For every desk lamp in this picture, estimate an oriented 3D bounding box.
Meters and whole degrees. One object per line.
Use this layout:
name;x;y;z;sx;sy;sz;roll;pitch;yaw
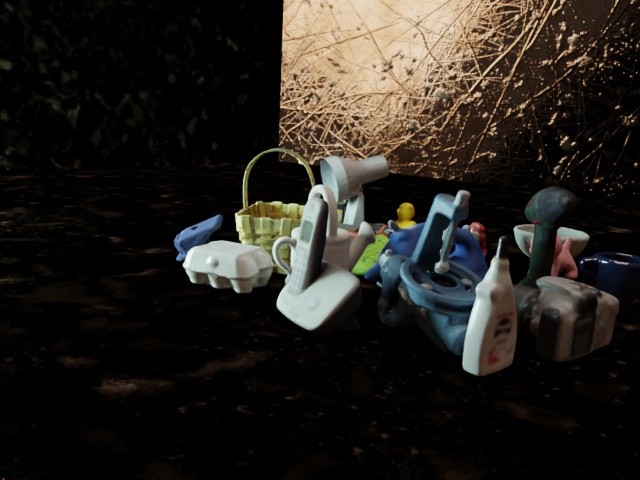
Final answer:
desk lamp;0.101;-0.119;1.518;0.204;0.213;0.117;-1;13;-19

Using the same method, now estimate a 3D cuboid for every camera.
camera;0.335;0.098;0.830;0.144;0.101;0.136;-6;15;-36

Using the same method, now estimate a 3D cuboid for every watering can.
watering can;0.008;0.003;0.970;0.173;0.194;0.100;-8;16;-42

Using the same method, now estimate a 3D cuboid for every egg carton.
egg carton;-0.164;0.046;1.024;0.150;0.069;0.107;9;13;24

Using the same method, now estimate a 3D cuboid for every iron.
iron;0.214;0.030;1.020;0.259;0.141;0.118;-3;14;-27

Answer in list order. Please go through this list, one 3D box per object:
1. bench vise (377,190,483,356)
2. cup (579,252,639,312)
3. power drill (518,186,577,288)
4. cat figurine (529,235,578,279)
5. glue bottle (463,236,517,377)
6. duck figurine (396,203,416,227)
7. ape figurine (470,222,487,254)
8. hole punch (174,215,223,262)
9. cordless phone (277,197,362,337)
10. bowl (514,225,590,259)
bench vise;0.144;0.032;0.808;0.206;0.220;0.122;14;16;42
cup;0.506;0.075;0.998;0.117;0.095;0.091;3;12;0
power drill;0.411;0.003;1.036;0.075;0.208;0.230;5;12;9
cat figurine;0.480;0.022;1.185;0.128;0.118;0.067;-5;14;-32
glue bottle;0.218;0.079;0.714;0.078;0.173;0.037;-8;16;-41
duck figurine;0.238;-0.058;1.573;0.078;0.086;0.104;-1;13;-16
ape figurine;0.347;0.006;1.285;0.078;0.092;0.075;-7;15;-38
hole punch;-0.250;-0.006;1.195;0.101;0.091;0.108;1;12;-7
cordless phone;0.002;0.036;0.837;0.094;0.185;0.147;-4;14;-31
bowl;0.535;0.014;1.339;0.167;0.075;0.167;3;12;0
